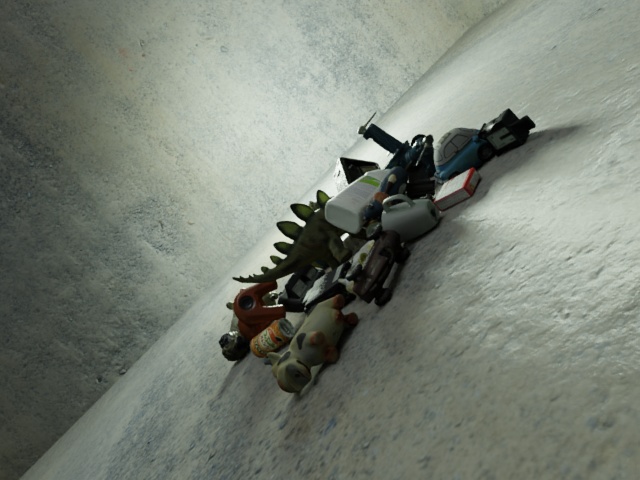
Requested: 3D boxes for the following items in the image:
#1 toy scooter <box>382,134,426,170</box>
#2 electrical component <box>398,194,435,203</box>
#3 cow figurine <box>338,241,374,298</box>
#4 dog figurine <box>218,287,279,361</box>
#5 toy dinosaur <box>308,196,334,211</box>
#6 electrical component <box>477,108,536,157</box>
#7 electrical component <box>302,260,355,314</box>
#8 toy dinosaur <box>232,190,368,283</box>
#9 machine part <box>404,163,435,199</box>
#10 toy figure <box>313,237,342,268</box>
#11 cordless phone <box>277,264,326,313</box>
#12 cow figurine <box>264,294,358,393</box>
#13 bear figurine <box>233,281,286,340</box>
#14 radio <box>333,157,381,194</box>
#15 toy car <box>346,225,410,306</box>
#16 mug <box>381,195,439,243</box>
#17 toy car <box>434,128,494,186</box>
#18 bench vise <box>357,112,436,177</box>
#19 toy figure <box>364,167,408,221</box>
[{"bbox_3d":[0.265,-0.243,1.633,0.184,0.075,0.135,-50,-9,18],"label":"toy scooter"},{"bbox_3d":[0.217,-0.076,1.216,0.102,0.078,0.045,151,138,-73],"label":"electrical component"},{"bbox_3d":[0.088,0.066,1.134,0.098,0.068,0.167,-41,6,45],"label":"cow figurine"},{"bbox_3d":[-0.190,0.234,1.489,0.172,0.121,0.191,-43,24,21],"label":"dog figurine"},{"bbox_3d":[0.108,-0.126,1.691,0.192,0.131,0.405,-7,27,44],"label":"toy dinosaur"},{"bbox_3d":[0.396,-0.231,1.117,0.048,0.075,0.119,-53,9,-32],"label":"electrical component"},{"bbox_3d":[0.022,0.119,1.203,0.134,0.058,0.115,-38,10,27],"label":"electrical component"},{"bbox_3d":[-0.003,-0.004,1.304,0.471,0.199,0.105,-41,-21,-40],"label":"toy dinosaur"},{"bbox_3d":[0.234,-0.138,1.291,0.084,0.039,0.139,-13,30,14],"label":"machine part"},{"bbox_3d":[-0.010,0.047,1.529,0.180,0.082,0.089,-34,12,34],"label":"toy figure"},{"bbox_3d":[-0.068,0.150,1.413,0.184,0.089,0.146,-49,5,47],"label":"cordless phone"},{"bbox_3d":[-0.022,0.197,1.001,0.127,0.085,0.195,-24,24,45],"label":"cow figurine"},{"bbox_3d":[-0.151,0.191,1.357,0.132,0.120,0.195,-17,-29,-5],"label":"bear figurine"},{"bbox_3d":[0.119,-0.162,1.556,0.230,0.131,0.073,-102,23,-60],"label":"radio"},{"bbox_3d":[0.117,0.044,1.050,0.053,0.089,0.202,-41,9,40],"label":"toy car"},{"bbox_3d":[0.190,-0.054,1.136,0.107,0.109,0.081,-19,25,36],"label":"mug"},{"bbox_3d":[0.316,-0.201,1.227,0.161,0.103,0.109,-41,10,8],"label":"toy car"},{"bbox_3d":[0.210,-0.247,1.473,0.129,0.241,0.223,-51,-4,-16],"label":"bench vise"},{"bbox_3d":[0.150,-0.101,1.222,0.058,0.064,0.154,8,55,42],"label":"toy figure"}]
